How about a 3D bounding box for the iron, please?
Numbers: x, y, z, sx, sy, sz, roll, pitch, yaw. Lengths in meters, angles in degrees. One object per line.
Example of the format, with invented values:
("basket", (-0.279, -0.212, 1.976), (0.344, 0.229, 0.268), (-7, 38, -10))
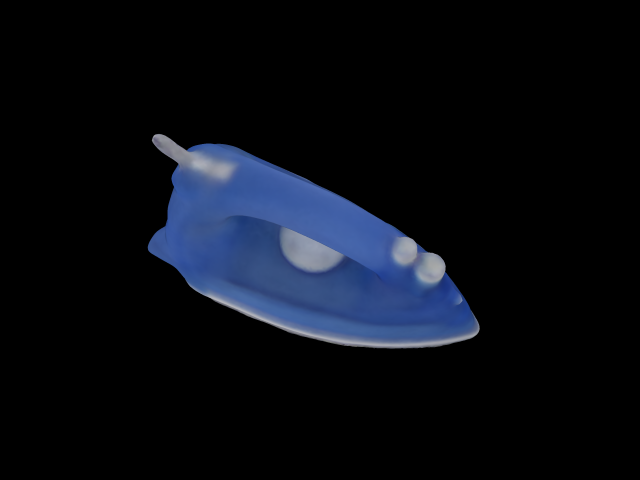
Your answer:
("iron", (0.004, 0.001, 0.400), (0.258, 0.141, 0.119), (21, 72, 7))
